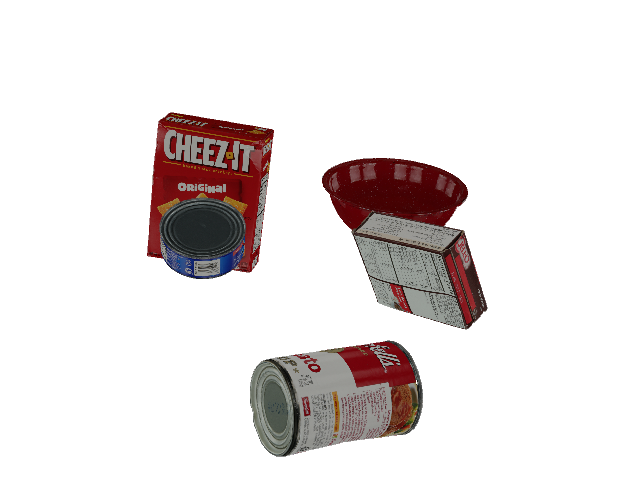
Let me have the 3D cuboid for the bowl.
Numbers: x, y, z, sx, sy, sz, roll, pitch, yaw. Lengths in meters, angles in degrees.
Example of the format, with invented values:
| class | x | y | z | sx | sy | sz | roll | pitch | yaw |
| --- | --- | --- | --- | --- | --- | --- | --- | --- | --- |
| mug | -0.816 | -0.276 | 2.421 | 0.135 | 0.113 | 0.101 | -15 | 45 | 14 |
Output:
| class | x | y | z | sx | sy | sz | roll | pitch | yaw |
| --- | --- | --- | --- | --- | --- | --- | --- | --- | --- |
| bowl | 0.080 | -0.039 | 1.187 | 0.162 | 0.055 | 0.162 | 4 | 25 | -2 |

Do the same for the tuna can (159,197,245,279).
| class | x | y | z | sx | sy | sz | roll | pitch | yaw |
| --- | --- | --- | --- | --- | --- | --- | --- | --- | --- |
| tuna can | -0.118 | -0.002 | 1.067 | 0.086 | 0.086 | 0.034 | 3 | -45 | -3 |

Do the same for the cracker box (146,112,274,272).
| class | x | y | z | sx | sy | sz | roll | pitch | yaw |
| --- | --- | --- | --- | --- | --- | --- | --- | --- | --- |
| cracker box | -0.166 | -0.069 | 1.593 | 0.164 | 0.214 | 0.072 | 10 | 20 | 6 |

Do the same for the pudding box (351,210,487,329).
| class | x | y | z | sx | sy | sz | roll | pitch | yaw |
| --- | --- | --- | --- | --- | --- | --- | --- | --- | --- |
| pudding box | 0.090 | 0.026 | 0.974 | 0.114 | 0.090 | 0.039 | 13 | 44 | 43 |

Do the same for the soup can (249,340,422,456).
| class | x | y | z | sx | sy | sz | roll | pitch | yaw |
| --- | --- | --- | --- | --- | --- | --- | --- | --- | --- |
| soup can | 0.010 | 0.109 | 0.741 | 0.102 | 0.068 | 0.069 | -5 | 2 | -30 |
